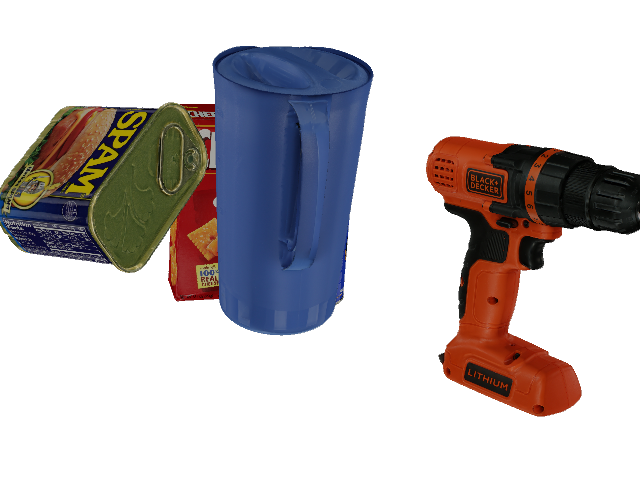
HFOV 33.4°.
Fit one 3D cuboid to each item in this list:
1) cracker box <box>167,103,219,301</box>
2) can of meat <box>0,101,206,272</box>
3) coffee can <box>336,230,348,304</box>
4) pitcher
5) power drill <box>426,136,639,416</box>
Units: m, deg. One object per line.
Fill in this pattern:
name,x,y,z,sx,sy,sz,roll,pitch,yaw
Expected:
cracker box,-0.084,-0.042,1.201,0.164,0.214,0.072,-2,23,-16
can of meat,-0.129,-0.034,0.626,0.084,0.102,0.057,6,-39,32
coffee can,-0.013,0.012,1.489,0.103,0.140,0.103,3,25,-2
pitcher,-0.029,-0.038,0.924,0.145,0.243,0.149,19,31,26
power drill,0.151,0.025,0.759,0.057,0.188,0.185,-13,21,-37
